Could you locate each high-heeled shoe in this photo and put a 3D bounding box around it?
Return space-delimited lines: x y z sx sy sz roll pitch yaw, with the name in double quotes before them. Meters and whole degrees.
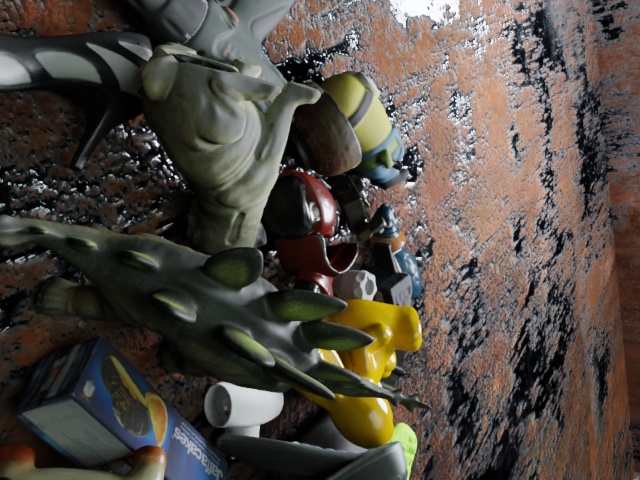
"high-heeled shoe" -0.222 -0.154 0.378 0.248 0.086 0.145 40 57 -49

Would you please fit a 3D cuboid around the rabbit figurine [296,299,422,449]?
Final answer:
"rabbit figurine" 0.046 0.160 0.649 0.162 0.122 0.173 20 51 -26

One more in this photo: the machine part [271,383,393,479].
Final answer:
"machine part" 0.020 0.260 0.675 0.243 0.079 0.079 -31 113 -48

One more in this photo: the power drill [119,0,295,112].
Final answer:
"power drill" -0.086 -0.248 0.544 0.231 0.086 0.207 46 52 -43

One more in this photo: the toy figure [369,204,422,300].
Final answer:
"toy figure" 0.109 0.019 0.802 0.058 0.064 0.154 -26 110 -8

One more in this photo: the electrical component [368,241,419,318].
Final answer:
"electrical component" 0.092 0.066 0.761 0.048 0.075 0.119 -33 120 -34

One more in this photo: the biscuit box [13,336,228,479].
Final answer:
"biscuit box" -0.156 0.172 0.456 0.063 0.059 0.202 -90 156 -53

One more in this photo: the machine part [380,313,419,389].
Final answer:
"machine part" 0.107 0.162 0.813 0.084 0.039 0.139 34 68 -36

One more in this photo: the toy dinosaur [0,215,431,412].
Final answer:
"toy dinosaur" -0.065 0.083 0.476 0.470 0.199 0.105 33 68 -44

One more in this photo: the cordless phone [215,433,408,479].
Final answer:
"cordless phone" -0.009 0.231 0.543 0.146 0.184 0.089 81 21 -68

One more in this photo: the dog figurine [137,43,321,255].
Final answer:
"dog figurine" -0.101 -0.060 0.474 0.172 0.121 0.190 -1 118 -46

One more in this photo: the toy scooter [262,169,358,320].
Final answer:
"toy scooter" -0.001 -0.002 0.653 0.135 0.075 0.183 -29 111 -54

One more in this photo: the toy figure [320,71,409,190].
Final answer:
"toy figure" 0.060 -0.143 0.724 0.180 0.082 0.089 59 45 -36

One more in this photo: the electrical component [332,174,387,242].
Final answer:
"electrical component" 0.049 -0.047 0.705 0.102 0.045 0.078 -112 -178 -48

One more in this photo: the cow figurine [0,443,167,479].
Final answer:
"cow figurine" -0.203 0.203 0.351 0.195 0.127 0.085 7 115 -16
